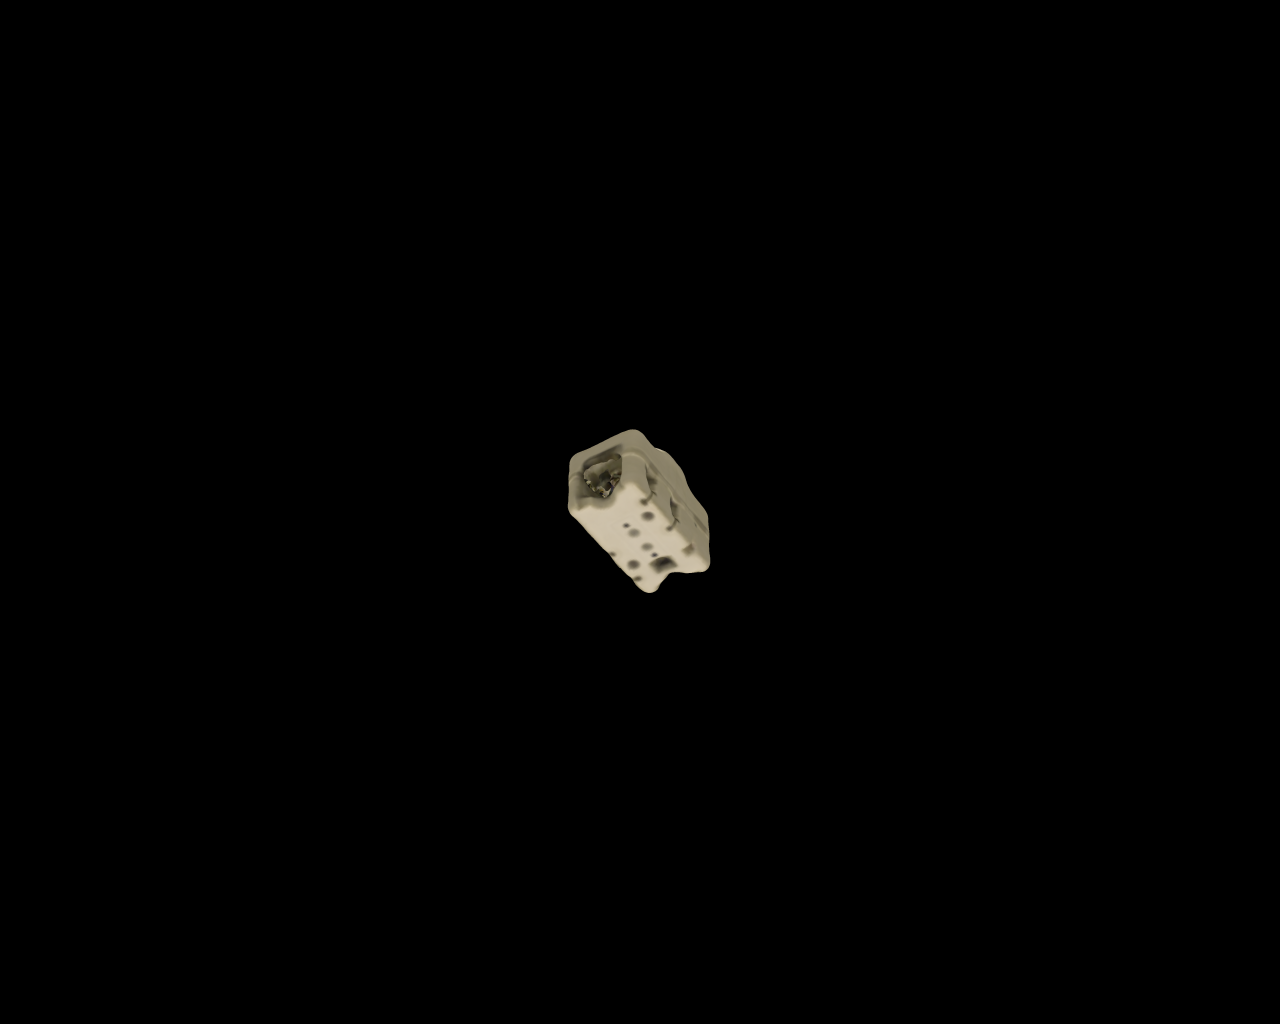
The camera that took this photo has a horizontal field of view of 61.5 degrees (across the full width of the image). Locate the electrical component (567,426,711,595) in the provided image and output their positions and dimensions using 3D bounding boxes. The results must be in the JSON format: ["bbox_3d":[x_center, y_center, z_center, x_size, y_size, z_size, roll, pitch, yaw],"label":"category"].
[{"bbox_3d":[0.001,-0.003,0.650,0.050,0.056,0.089,-24,-50,22],"label":"electrical component"}]
